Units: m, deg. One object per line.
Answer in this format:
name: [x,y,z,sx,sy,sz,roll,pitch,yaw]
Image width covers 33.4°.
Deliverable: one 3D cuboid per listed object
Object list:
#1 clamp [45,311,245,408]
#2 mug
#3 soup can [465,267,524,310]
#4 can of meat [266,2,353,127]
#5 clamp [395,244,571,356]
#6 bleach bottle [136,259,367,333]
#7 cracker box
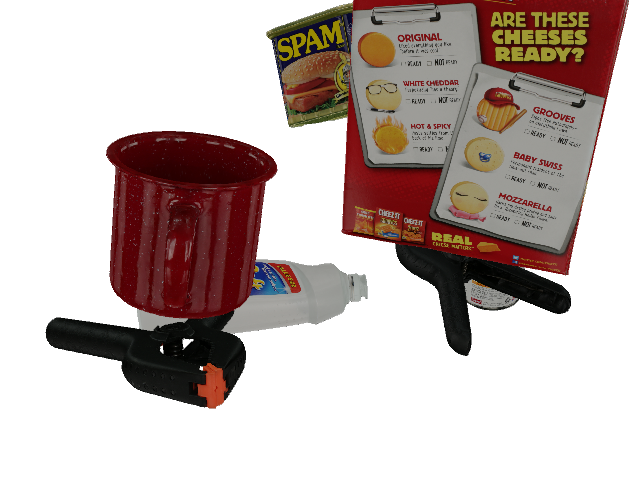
clamp: [-0.109,0.083,0.848,0.164,0.036,0.210,-11,16,-30]
mug: [-0.074,-0.004,0.586,0.093,0.081,0.117,5,22,-7]
soup can: [0.179,0.013,1.104,0.068,0.102,0.068,-2,35,1]
can of meat: [0.010,-0.147,0.904,0.102,0.084,0.057,-10,1,37]
clamp: [0.127,0.021,0.902,0.120,0.039,0.171,-8,47,-26]
bleach bottle: [-0.075,0.057,1.185,0.250,0.068,0.102,-5,35,-4]
cracker box: [0.104,-0.091,0.707,0.164,0.214,0.072,11,39,11]
